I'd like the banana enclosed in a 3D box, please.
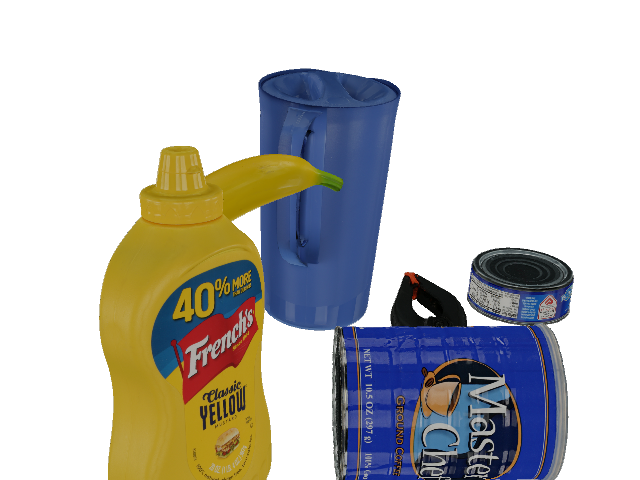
[{"bbox_3d":[-0.080,-0.010,0.772,0.198,0.069,0.037,-31,28,7],"label":"banana"}]

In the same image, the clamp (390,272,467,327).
[{"bbox_3d":[0.131,0.100,1.093,0.120,0.171,0.039,1,-44,-14],"label":"clamp"}]

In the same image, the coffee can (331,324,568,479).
[{"bbox_3d":[0.080,0.107,0.702,0.140,0.103,0.103,0,0,-2],"label":"coffee can"}]

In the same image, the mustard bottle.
[{"bbox_3d":[-0.068,0.047,0.544,0.058,0.192,0.096,13,21,38],"label":"mustard bottle"}]

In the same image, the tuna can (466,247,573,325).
[{"bbox_3d":[0.167,0.037,0.890,0.086,0.034,0.086,3,23,-1],"label":"tuna can"}]

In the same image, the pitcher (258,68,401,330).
[{"bbox_3d":[-0.003,-0.036,1.032,0.149,0.243,0.145,-9,26,-26],"label":"pitcher"}]
